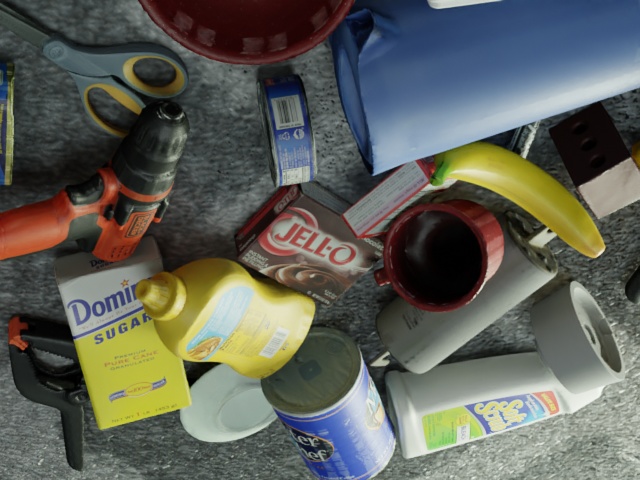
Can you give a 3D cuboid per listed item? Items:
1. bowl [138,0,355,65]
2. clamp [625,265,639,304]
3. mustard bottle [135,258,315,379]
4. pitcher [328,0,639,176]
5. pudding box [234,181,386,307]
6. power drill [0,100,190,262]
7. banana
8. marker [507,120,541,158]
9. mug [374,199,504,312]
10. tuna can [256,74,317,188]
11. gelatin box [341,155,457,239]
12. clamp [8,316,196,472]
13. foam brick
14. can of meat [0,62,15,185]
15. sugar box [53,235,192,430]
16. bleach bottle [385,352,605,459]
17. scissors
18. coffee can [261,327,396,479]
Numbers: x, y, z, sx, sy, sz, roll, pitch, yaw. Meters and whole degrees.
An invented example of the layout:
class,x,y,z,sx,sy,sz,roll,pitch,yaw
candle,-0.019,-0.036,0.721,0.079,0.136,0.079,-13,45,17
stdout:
class,x,y,z,sx,sy,sz,roll,pitch,yaw
bowl,-0.050,-0.203,0.727,0.162,0.055,0.162,2,128,2
clamp,0.366,-0.007,1.030,0.120,0.039,0.171,-8,134,-8
mustard bottle,-0.091,0.065,0.945,0.096,0.058,0.191,-53,142,10
pitcher,0.131,-0.137,0.803,0.243,0.149,0.145,-15,110,-2
pudding box,-0.006,0.001,0.956,0.113,0.039,0.090,28,121,-33
power drill,-0.199,-0.032,0.815,0.187,0.057,0.185,-13,151,-35
banana,0.165,-0.042,0.907,0.197,0.069,0.037,20,150,-28
marker,0.178,-0.097,0.916,0.020,0.020,0.121,3,132,-15
mug,0.102,0.013,0.929,0.117,0.093,0.081,-25,178,26
tuna can,-0.026,-0.086,0.836,0.033,0.086,0.086,-10,134,-5
gelatin box,0.070,-0.039,0.916,0.089,0.030,0.073,-40,167,24
clamp,-0.238,0.148,1.044,0.165,0.036,0.209,-37,130,13
foam brick,0.239,-0.068,0.917,0.053,0.078,0.051,-30,134,16
can of meat,-0.273,-0.088,0.801,0.083,0.057,0.102,1,133,-17
sugar box,-0.177,0.087,0.972,0.093,0.048,0.176,-15,128,-11
bleach bottle,0.200,0.160,1.138,0.250,0.068,0.102,-14,134,-3
scissors,-0.176,-0.148,0.792,0.096,0.016,0.201,-29,133,13
coffee can,0.011,0.170,1.076,0.103,0.103,0.140,-19,134,5
